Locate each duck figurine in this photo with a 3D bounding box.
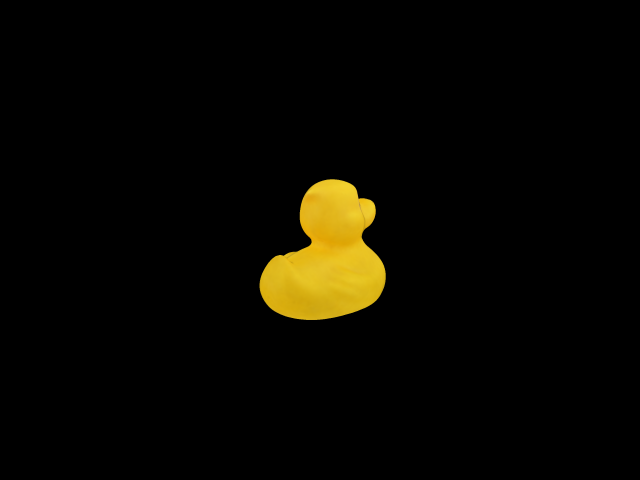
[{"bbox_3d":[0.004,0.001,0.400,0.077,0.086,0.105,18,26,41],"label":"duck figurine"}]
